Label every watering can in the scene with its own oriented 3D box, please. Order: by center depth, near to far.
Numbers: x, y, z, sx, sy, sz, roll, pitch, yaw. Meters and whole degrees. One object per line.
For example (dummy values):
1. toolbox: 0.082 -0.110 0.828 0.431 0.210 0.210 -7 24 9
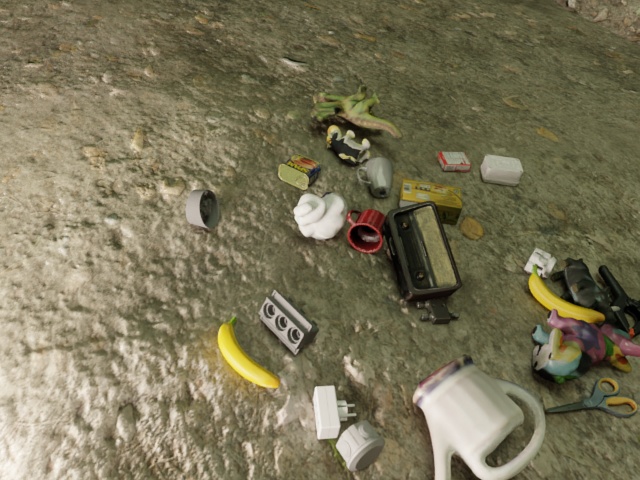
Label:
1. watering can: 0.259 0.349 0.950 0.351 0.101 0.228 -23 51 -28

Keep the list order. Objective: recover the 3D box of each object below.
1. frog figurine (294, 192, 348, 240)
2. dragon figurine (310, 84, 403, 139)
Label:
1. frog figurine: 0.004 -0.066 1.306 0.123 0.137 0.159 58 5 6
2. dragon figurine: 0.090 -0.416 1.716 0.243 0.119 0.419 -12 36 -13
